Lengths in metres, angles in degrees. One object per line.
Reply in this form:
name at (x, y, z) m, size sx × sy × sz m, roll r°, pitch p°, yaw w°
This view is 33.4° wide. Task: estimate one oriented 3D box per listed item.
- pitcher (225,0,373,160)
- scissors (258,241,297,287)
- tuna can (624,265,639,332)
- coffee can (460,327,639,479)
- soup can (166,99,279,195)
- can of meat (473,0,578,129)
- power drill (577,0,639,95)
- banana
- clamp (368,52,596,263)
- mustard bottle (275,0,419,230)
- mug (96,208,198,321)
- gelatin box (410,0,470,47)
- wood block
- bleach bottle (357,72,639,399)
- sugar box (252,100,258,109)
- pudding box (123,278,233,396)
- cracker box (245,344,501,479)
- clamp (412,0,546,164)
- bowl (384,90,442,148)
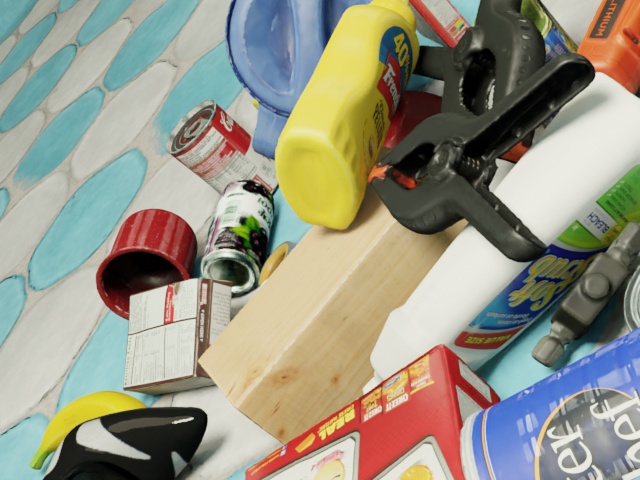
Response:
pitcher at (0.001, -0.162, 0.933) m, size 0.149 × 0.145 × 0.242 m, roll -22°, pitch 3°, yaw 9°
scissors at (-0.006, 0.001, 0.877) m, size 0.202 × 0.016 × 0.096 m, roll -50°, pitch 20°, yaw 28°
tuna can at (0.207, 0.033, 0.569) m, size 0.086 × 0.033 × 0.086 m, roll -34°, pitch 31°, yaw 24°
coffee can at (0.151, 0.096, 0.493) m, size 0.140 × 0.102 × 0.103 m, roll -34°, pitch 31°, yaw 24°
soup can at (-0.094, -0.081, 1.061) m, size 0.069 × 0.102 × 0.068 m, roll -34°, pitch 30°, yaw 24°
can of meat at (0.163, -0.134, 0.791) m, size 0.057 × 0.083 × 0.102 m, roll -37°, pitch 30°, yaw 19°
power drill at (0.258, -0.130, 0.684) m, size 0.188 × 0.057 × 0.184 m, roll -3°, pitch 47°, yaw 49°
banana at (-0.196, 0.169, 0.962) m, size 0.198 × 0.037 × 0.069 m, roll -18°, pitch 59°, yaw 45°
clamp at (0.091, -0.051, 0.628) m, size 0.172 × 0.039 × 0.120 m, roll 13°, pitch 73°, yaw 59°
mustard bottle at (0.028, -0.106, 0.746) m, size 0.058 × 0.096 × 0.191 m, roll 10°, pitch 53°, yaw 19°
mug at (-0.168, 0.032, 1.053) m, size 0.081 × 0.093 × 0.117 m, roll -84°, pitch 8°, yaw -55°
gelatin box at (0.099, -0.220, 1.000) m, size 0.030 × 0.073 × 0.089 m, roll -44°, pitch 27°, yaw 4°
wood block at (0.024, 0.045, 0.751) m, size 0.206 × 0.090 × 0.091 m, roll -50°, pitch 28°, yaw -3°
bleach bottle at (0.118, 0.019, 0.663) m, size 0.251 × 0.102 × 0.068 m, roll -50°, pitch 55°, yaw 11°
sugar box at (0.012, -0.192, 1.117) m, size 0.176 × 0.048 × 0.093 m, roll -49°, pitch 28°, yaw -11°
pudding box at (-0.126, 0.085, 0.933) m, size 0.114 × 0.039 × 0.090 m, roll -17°, pitch 66°, yaw 46°
cracker box at (0.035, 0.184, 0.579) m, size 0.164 × 0.072 × 0.213 m, roll -36°, pitch 31°, yaw 23°
clamp at (0.106, -0.123, 0.732) m, size 0.165 × 0.036 × 0.210 m, roll -50°, pitch 31°, yaw 44°
bowl at (0.054, -0.072, 0.895) m, size 0.162 × 0.055 × 0.162 m, roll -35°, pitch 30°, yaw 24°
